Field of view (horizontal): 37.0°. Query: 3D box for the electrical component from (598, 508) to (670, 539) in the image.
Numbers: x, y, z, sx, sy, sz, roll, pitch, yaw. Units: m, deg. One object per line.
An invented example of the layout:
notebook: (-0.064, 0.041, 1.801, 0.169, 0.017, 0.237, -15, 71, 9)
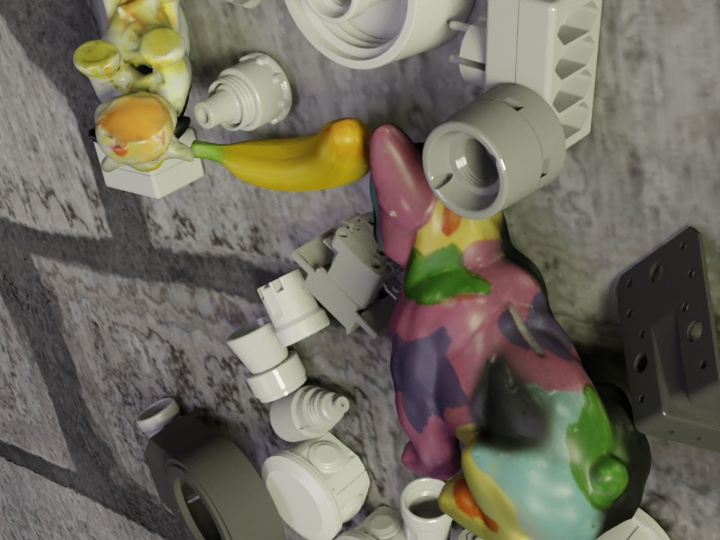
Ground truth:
electrical component: (0.153, 0.184, 0.668, 0.080, 0.051, 0.080, 26, 132, 32)

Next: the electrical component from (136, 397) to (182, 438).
electrical component: (-0.180, 0.148, 1.000, 0.040, 0.040, 0.046, -10, 113, 49)

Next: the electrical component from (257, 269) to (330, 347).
electrical component: (-0.049, 0.027, 0.780, 0.040, 0.040, 0.046, -25, 91, 51)

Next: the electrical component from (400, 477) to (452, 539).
electrical component: (0.049, 0.180, 0.784, 0.040, 0.040, 0.046, 29, 140, 30)

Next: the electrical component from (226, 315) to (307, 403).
electrical component: (-0.071, 0.068, 0.825, 0.045, 0.045, 0.055, -14, 106, 50)

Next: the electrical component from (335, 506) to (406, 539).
electrical component: (0.020, 0.228, 0.837, 0.080, 0.051, 0.080, 26, 133, 32)

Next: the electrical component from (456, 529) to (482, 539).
electrical component: (0.077, 0.216, 0.778, 0.044, 0.044, 0.065, 39, 134, 20)

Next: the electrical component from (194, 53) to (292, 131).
electrical component: (-0.078, -0.110, 0.695, 0.048, 0.062, 0.048, 26, 132, 33)

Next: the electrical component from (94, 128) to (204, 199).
electrical component: (-0.162, -0.100, 0.800, 0.066, 0.047, 0.076, 15, 126, 40)

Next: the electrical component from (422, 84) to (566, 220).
electrical component: (0.063, -0.056, 0.519, 0.055, 0.047, 0.055, 26, 132, 32)

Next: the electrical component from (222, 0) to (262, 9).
electrical component: (-0.083, -0.185, 0.667, 0.046, 0.040, 0.040, 25, 132, 25)

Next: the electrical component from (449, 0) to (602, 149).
electrical component: (0.076, -0.108, 0.547, 0.076, 0.047, 0.083, 24, 131, 34)

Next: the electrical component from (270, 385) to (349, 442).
electrical component: (-0.036, 0.108, 0.820, 0.078, 0.040, 0.040, -21, 100, 50)

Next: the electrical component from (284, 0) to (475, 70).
electrical component: (0.002, -0.160, 0.577, 0.108, 0.060, 0.108, 26, 133, 32)

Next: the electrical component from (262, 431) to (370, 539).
electrical component: (-0.035, 0.171, 0.855, 0.080, 0.051, 0.080, 26, 133, 32)

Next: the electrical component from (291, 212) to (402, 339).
electrical component: (0.000, 0.000, 0.708, 0.081, 0.042, 0.063, 44, 137, 14)
